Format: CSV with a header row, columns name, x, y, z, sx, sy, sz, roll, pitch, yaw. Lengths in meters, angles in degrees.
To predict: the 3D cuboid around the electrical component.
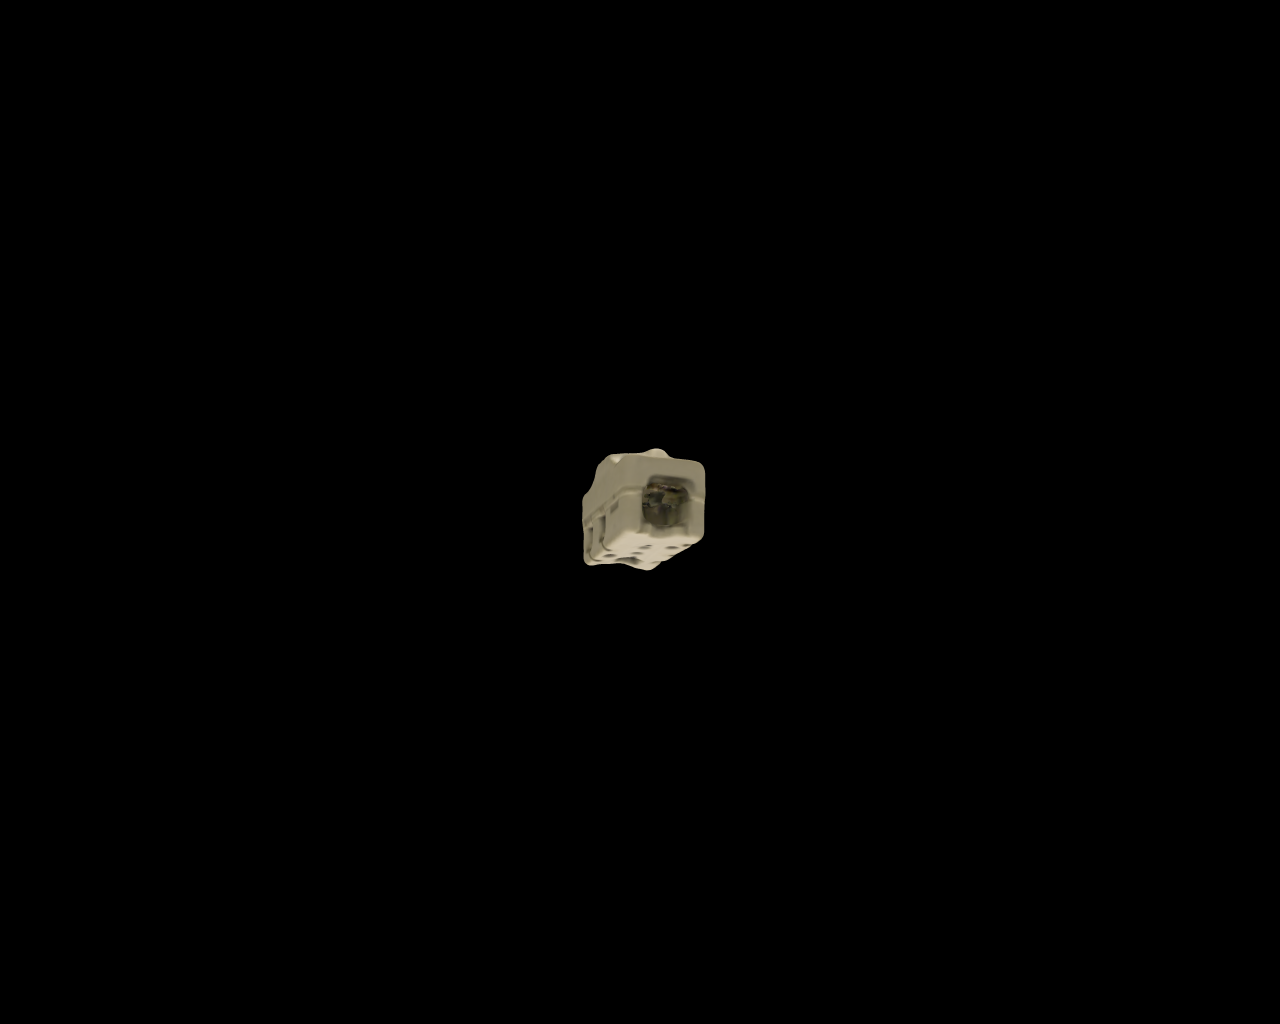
name,x,y,z,sx,sy,sz,roll,pitch,yaw
electrical component,0.001,-0.003,0.650,0.050,0.056,0.089,6,-17,-19
